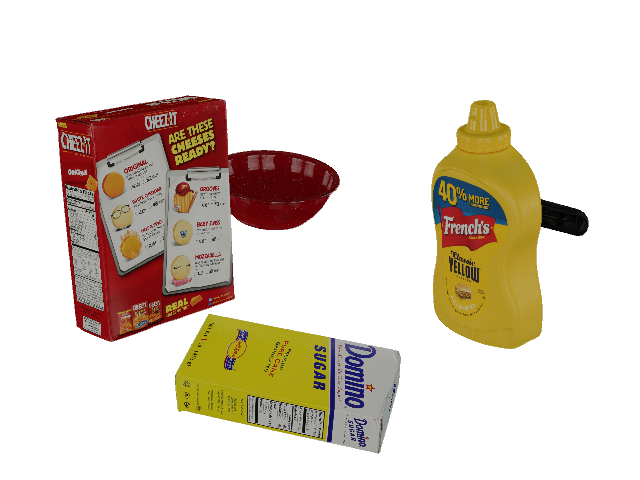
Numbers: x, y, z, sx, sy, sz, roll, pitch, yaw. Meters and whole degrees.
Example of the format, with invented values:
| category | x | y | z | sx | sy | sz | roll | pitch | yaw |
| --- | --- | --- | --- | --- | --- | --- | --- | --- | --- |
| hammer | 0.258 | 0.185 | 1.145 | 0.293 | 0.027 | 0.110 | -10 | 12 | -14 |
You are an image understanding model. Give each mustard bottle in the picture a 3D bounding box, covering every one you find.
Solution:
| category | x | y | z | sx | sy | sz | roll | pitch | yaw |
| --- | --- | --- | --- | --- | --- | --- | --- | --- | --- |
| mustard bottle | 0.129 | -0.016 | 0.838 | 0.058 | 0.192 | 0.096 | -20 | 28 | -32 |

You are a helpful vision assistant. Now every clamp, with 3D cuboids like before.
| category | x | y | z | sx | sy | sz | roll | pitch | yaw |
| --- | --- | --- | --- | --- | --- | --- | --- | --- | --- |
| clamp | 0.178 | -0.035 | 1.038 | 0.120 | 0.039 | 0.171 | -7 | 34 | -12 |

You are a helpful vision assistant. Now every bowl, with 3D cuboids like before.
| category | x | y | z | sx | sy | sz | roll | pitch | yaw |
| --- | --- | --- | --- | --- | --- | --- | --- | --- | --- |
| bowl | -0.059 | -0.056 | 1.297 | 0.162 | 0.055 | 0.162 | 4 | 26 | -2 |

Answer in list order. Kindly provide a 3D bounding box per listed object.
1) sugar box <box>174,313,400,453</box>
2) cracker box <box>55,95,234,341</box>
| category | x | y | z | sx | sy | sz | roll | pitch | yaw |
| --- | --- | --- | --- | --- | --- | --- | --- | --- | --- |
| sugar box | -0.025 | 0.118 | 0.903 | 0.176 | 0.048 | 0.093 | 8 | 34 | 11 |
| cracker box | -0.170 | -0.027 | 1.060 | 0.072 | 0.214 | 0.163 | 13 | 22 | 42 |
